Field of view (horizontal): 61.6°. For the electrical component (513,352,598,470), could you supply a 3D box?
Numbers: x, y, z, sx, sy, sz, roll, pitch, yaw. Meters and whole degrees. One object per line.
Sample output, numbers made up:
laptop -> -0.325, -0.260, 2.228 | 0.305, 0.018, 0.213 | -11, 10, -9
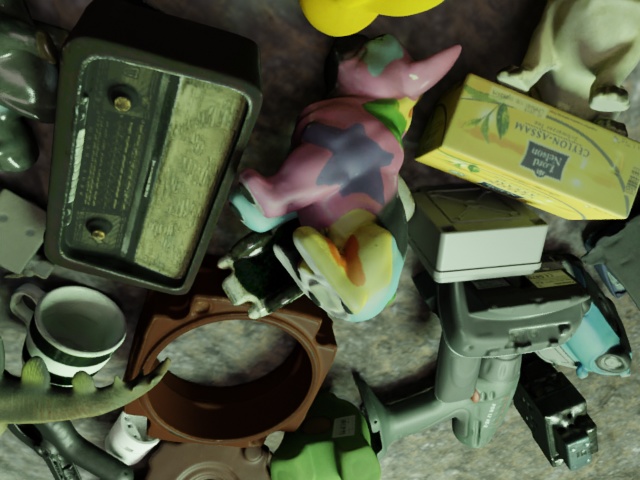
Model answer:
electrical component -> 0.303, 0.224, 0.702 | 0.058, 0.134, 0.114 | -24, 121, 1

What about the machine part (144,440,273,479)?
machine part -> -0.131, 0.303, 0.627 | 0.179, 0.056, 0.179 | 2, 76, -7

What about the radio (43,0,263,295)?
radio -> -0.140, -0.062, 0.431 | 0.131, 0.073, 0.229 | 15, 130, -18

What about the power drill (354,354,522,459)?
power drill -> 0.150, 0.189, 0.681 | 0.207, 0.086, 0.231 | -17, 129, -11

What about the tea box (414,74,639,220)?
tea box -> 0.182, -0.076, 0.479 | 0.170, 0.098, 0.068 | 20, 90, -3

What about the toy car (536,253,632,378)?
toy car -> 0.295, 0.099, 0.646 | 0.103, 0.109, 0.161 | -33, 112, 32

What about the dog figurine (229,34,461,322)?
dog figurine -> 0.043, -0.065, 0.444 | 0.219, 0.108, 0.191 | -42, 89, -14

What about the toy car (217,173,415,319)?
toy car -> -0.001, -0.002, 0.511 | 0.202, 0.056, 0.073 | -32, 88, -11

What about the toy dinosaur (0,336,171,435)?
toy dinosaur -> -0.357, 0.118, 0.470 | 0.472, 0.105, 0.198 | 7, 116, 2

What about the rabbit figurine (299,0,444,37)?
rabbit figurine -> 0.038, -0.220, 0.379 | 0.122, 0.162, 0.173 | 0, 139, -27

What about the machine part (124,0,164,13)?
machine part -> -0.123, -0.149, 0.435 | 0.084, 0.039, 0.138 | -41, 123, 19

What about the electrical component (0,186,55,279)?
electrical component -> -0.284, -0.006, 0.483 | 0.102, 0.045, 0.078 | 29, 82, -29

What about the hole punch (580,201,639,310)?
hole punch -> 0.384, 0.012, 0.632 | 0.142, 0.092, 0.115 | -35, 93, 12

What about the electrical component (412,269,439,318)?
electrical component -> 0.147, 0.048, 0.609 | 0.075, 0.048, 0.119 | -37, 121, 10

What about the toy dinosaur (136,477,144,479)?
toy dinosaur -> -0.160, 0.362, 0.696 | 0.405, 0.131, 0.192 | 23, 96, -16

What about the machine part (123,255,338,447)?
machine part -> -0.097, 0.127, 0.579 | 0.201, 0.087, 0.200 | 14, 116, -22

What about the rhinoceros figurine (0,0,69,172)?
rhinoceros figurine -> -0.244, -0.141, 0.390 | 0.112, 0.073, 0.190 | -11, 122, -8

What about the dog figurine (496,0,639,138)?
dog figurine -> 0.239, -0.192, 0.471 | 0.121, 0.172, 0.190 | 21, 89, 12

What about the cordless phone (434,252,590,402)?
cordless phone -> 0.195, 0.107, 0.578 | 0.147, 0.089, 0.184 | -6, 123, -10

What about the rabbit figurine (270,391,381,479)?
rabbit figurine -> 0.012, 0.288, 0.660 | 0.121, 0.159, 0.170 | -12, 106, -1
